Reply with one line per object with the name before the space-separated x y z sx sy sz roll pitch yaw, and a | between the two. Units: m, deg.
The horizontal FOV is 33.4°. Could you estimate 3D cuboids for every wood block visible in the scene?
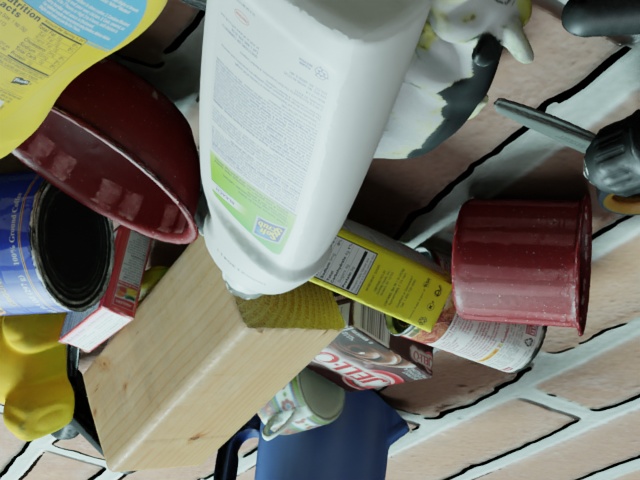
wood block | -0.085 0.085 0.797 0.090 0.090 0.206 6 140 -40

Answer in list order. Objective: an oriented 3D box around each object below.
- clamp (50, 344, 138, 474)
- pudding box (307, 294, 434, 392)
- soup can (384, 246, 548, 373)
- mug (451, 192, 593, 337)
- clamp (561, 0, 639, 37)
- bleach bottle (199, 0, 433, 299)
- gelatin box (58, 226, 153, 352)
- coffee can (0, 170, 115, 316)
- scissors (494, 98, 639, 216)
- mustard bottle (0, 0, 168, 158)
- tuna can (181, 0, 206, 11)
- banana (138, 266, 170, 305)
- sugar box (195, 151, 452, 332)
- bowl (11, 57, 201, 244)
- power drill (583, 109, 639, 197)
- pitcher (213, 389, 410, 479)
clamp | -0.229 0.146 0.981 0.036 0.164 0.210 -20 174 -34
pudding box | 0.028 0.087 0.891 0.090 0.039 0.113 -18 140 36
soup can | 0.108 0.053 0.788 0.102 0.068 0.069 20 147 -19
mug | 0.137 0.016 0.712 0.082 0.093 0.117 2 174 19
clamp | 0.220 -0.108 0.528 0.172 0.039 0.120 -12 154 33
bleach bottle | -0.024 -0.051 0.544 0.103 0.068 0.251 41 146 14
gelatin box | -0.165 0.039 0.827 0.030 0.073 0.089 24 145 -24
coffee can | -0.232 0.004 0.757 0.140 0.102 0.102 -4 147 20
scissors | 0.161 -0.044 0.630 0.201 0.016 0.096 9 158 -24
mustard bottle | -0.124 -0.117 0.483 0.192 0.058 0.096 -36 139 22
tuna can | -0.046 -0.151 0.524 0.086 0.033 0.086 6 149 3
banana | -0.111 0.070 0.888 0.070 0.037 0.197 16 158 23
sugar box | -0.005 0.001 0.711 0.176 0.048 0.093 21 -173 -23
bowl | -0.129 -0.064 0.635 0.162 0.055 0.162 28 163 9
power drill | 0.258 -0.046 0.559 0.185 0.057 0.187 -20 154 40
pitcher | -0.016 0.260 0.988 0.144 0.242 0.149 26 139 -21
